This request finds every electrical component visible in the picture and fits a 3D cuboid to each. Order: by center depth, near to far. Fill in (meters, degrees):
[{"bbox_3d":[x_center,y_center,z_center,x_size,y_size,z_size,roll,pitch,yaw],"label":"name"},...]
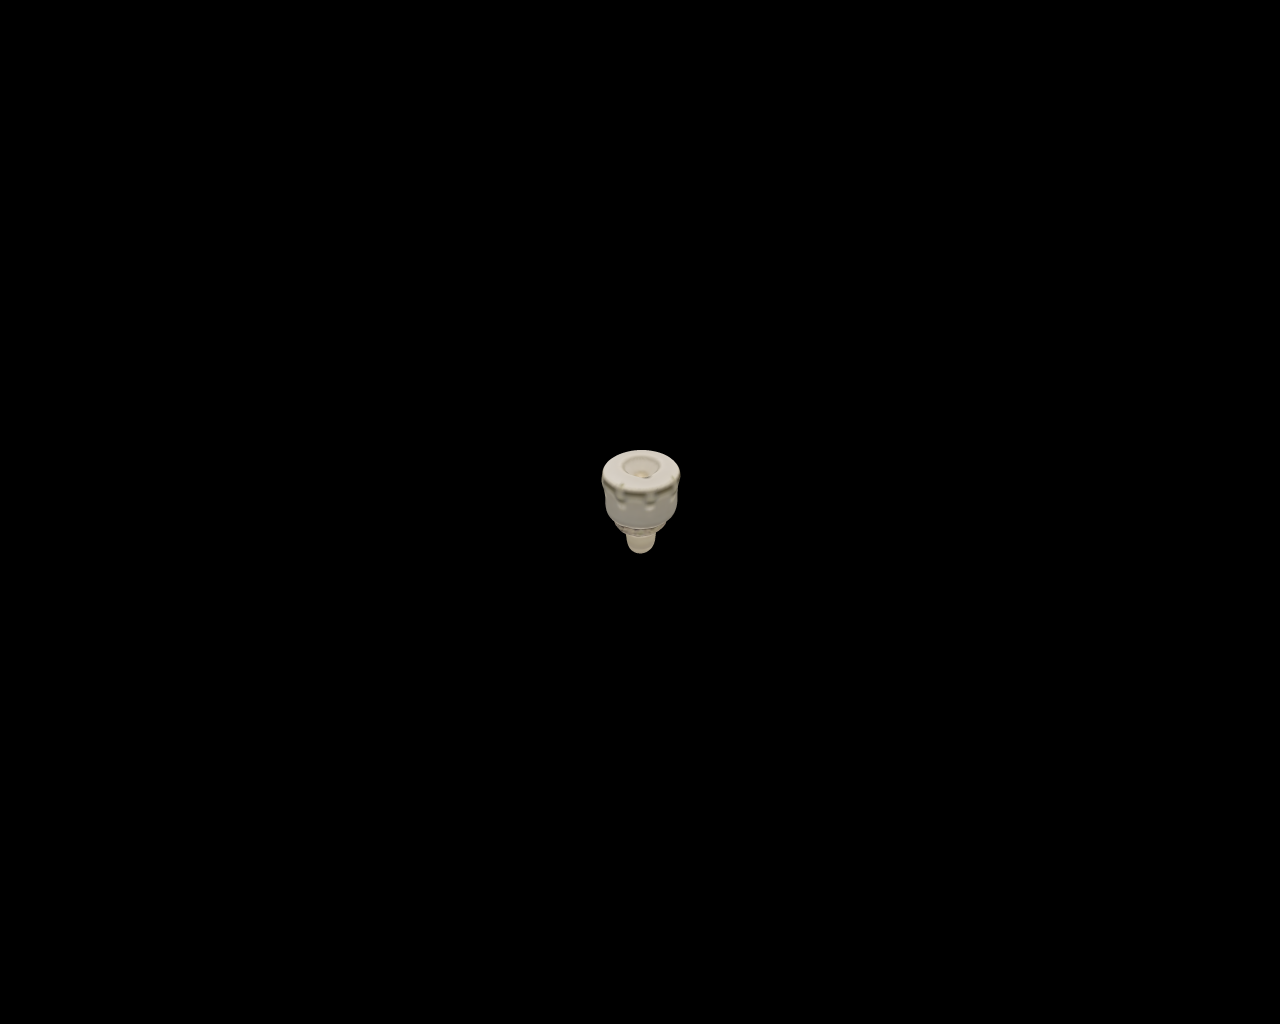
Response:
[{"bbox_3d":[0.001,-0.003,0.650,0.048,0.062,0.048,0,33,0],"label":"electrical component"}]
